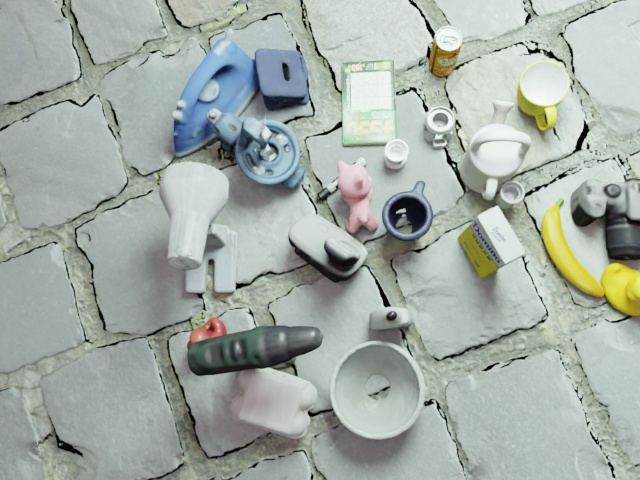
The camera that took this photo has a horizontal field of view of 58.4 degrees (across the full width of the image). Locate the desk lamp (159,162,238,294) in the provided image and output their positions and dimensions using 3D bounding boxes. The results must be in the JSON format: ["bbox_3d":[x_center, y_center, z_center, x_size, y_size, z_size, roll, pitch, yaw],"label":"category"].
[{"bbox_3d":[-0.215,-0.014,1.029,0.118,0.213,0.203,-2,79,5],"label":"desk lamp"}]

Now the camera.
[{"bbox_3d":[0.538,-0.037,1.028,0.143,0.101,0.137,4,80,6],"label":"camera"}]

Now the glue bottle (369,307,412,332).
[{"bbox_3d":[0.124,0.135,0.993,0.078,0.173,0.037,-8,78,4],"label":"glue bottle"}]

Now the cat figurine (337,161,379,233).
[{"bbox_3d":[0.069,-0.084,1.068,0.067,0.118,0.128,-12,78,3],"label":"cat figurine"}]

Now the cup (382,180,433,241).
[{"bbox_3d":[0.165,-0.048,1.065,0.091,0.095,0.118,21,82,9],"label":"cup"}]

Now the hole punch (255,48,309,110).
[{"bbox_3d":[-0.074,-0.328,1.140,0.101,0.091,0.108,-11,78,3],"label":"hole punch"}]

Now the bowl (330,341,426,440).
[{"bbox_3d":[0.101,0.265,1.021,0.167,0.075,0.167,-1,79,5],"label":"bowl"}]

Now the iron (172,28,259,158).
[{"bbox_3d":[-0.224,-0.287,1.119,0.118,0.141,0.258,33,84,10],"label":"iron"}]

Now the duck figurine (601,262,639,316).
[{"bbox_3d":[0.554,0.084,1.012,0.077,0.086,0.104,-34,78,-2],"label":"duck figurine"}]

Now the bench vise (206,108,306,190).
[{"bbox_3d":[-0.132,-0.177,1.050,0.207,0.220,0.121,17,81,8],"label":"bench vise"}]

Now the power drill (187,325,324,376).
[{"bbox_3d":[-0.099,0.186,0.984,0.229,0.208,0.075,-12,78,3],"label":"power drill"}]

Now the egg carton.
[{"bbox_3d":[-0.083,0.290,1.034,0.150,0.069,0.107,14,81,7],"label":"egg carton"}]

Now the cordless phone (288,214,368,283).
[{"bbox_3d":[0.009,0.004,1.022,0.147,0.185,0.094,32,84,10],"label":"cordless phone"}]

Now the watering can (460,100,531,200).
[{"bbox_3d":[0.312,-0.163,1.024,0.101,0.194,0.173,-13,78,3],"label":"watering can"}]

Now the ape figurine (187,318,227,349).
[{"bbox_3d":[-0.212,0.182,1.054,0.078,0.092,0.076,-23,78,0],"label":"ape figurine"}]
